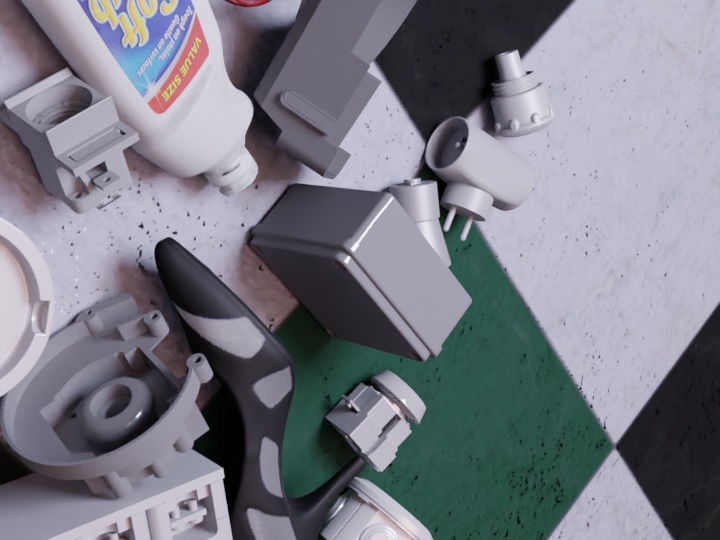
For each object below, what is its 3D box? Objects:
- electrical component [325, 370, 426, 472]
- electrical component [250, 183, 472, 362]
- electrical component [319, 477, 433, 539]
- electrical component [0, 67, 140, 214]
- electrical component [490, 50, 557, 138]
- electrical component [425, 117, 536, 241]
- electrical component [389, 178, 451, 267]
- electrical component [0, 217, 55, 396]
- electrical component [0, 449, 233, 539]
[{"bbox_3d":[0.014,0.106,0.779,0.055,0.048,0.066,-45,122,-12],"label":"electrical component"},{"bbox_3d":[0.000,0.000,0.707,0.056,0.109,0.108,-53,125,-20],"label":"electrical component"},{"bbox_3d":[0.011,0.189,0.771,0.051,0.080,0.080,-49,124,-12],"label":"electrical component"},{"bbox_3d":[-0.160,-0.070,0.600,0.042,0.081,0.063,-35,140,-26],"label":"electrical component"},{"bbox_3d":[0.119,-0.134,0.811,0.048,0.048,0.062,-27,107,-30],"label":"electrical component"},{"bbox_3d":[0.083,-0.061,0.798,0.077,0.043,0.079,26,83,-37],"label":"electrical component"},{"bbox_3d":[0.041,-0.033,0.774,0.044,0.044,0.065,-13,102,-34],"label":"electrical component"},{"bbox_3d":[-0.226,0.017,0.572,0.108,0.060,0.108,-8,104,-36],"label":"electrical component"},{"bbox_3d":[-0.161,0.157,0.628,0.150,0.089,0.061,-18,109,-33],"label":"electrical component"}]
